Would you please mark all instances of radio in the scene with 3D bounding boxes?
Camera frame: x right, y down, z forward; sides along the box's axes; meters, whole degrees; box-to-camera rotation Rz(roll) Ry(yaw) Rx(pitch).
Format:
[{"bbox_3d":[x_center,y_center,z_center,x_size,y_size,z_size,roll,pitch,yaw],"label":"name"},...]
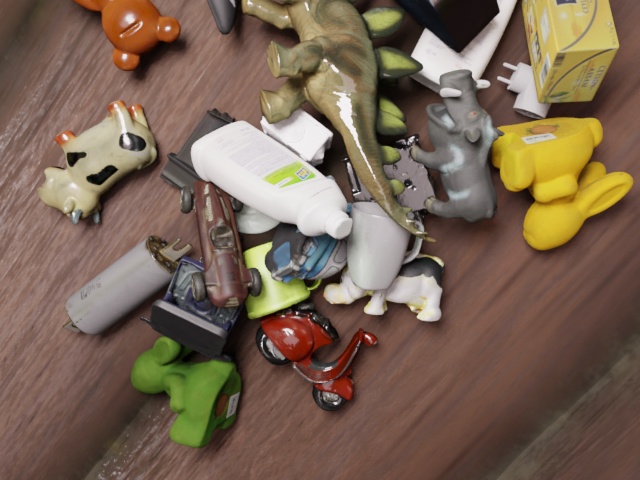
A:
[{"bbox_3d":[0.103,-0.336,0.641,0.073,0.131,0.230,-46,68,14],"label":"radio"}]

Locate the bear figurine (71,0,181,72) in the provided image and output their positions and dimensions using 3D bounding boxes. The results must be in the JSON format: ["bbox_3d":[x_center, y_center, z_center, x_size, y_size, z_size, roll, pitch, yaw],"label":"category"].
[{"bbox_3d":[-0.283,-0.344,0.746,0.120,0.132,0.195,-35,112,12],"label":"bear figurine"}]

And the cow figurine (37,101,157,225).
[{"bbox_3d":[-0.328,-0.105,0.792,0.195,0.085,0.127,-28,88,9],"label":"cow figurine"}]

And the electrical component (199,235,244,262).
[{"bbox_3d":[-0.151,0.050,0.798,0.048,0.075,0.119,13,104,5],"label":"electrical component"}]

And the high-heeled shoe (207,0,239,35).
[{"bbox_3d":[-0.083,-0.400,0.708,0.145,0.086,0.248,-6,89,14],"label":"high-heeled shoe"}]

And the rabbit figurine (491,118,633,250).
[{"bbox_3d":[0.313,-0.071,0.718,0.162,0.122,0.173,-11,111,-1],"label":"rabbit figurine"}]

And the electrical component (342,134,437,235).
[{"bbox_3d":[0.102,-0.070,0.756,0.115,0.058,0.134,-17,96,11],"label":"electrical component"}]

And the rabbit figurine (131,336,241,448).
[{"bbox_3d":[-0.216,0.209,0.811,0.170,0.121,0.159,16,108,19],"label":"rabbit figurine"}]

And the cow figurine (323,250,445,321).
[{"bbox_3d":[0.091,0.059,0.772,0.167,0.068,0.098,7,95,3],"label":"cow figurine"}]

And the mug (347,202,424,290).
[{"bbox_3d":[0.083,0.010,0.711,0.109,0.081,0.107,1,109,-31],"label":"mug"}]

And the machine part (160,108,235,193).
[{"bbox_3d":[-0.177,-0.130,0.788,0.084,0.039,0.139,39,102,12],"label":"machine part"}]

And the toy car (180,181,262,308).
[{"bbox_3d":[-0.135,-0.004,0.723,0.089,0.053,0.202,-3,60,-21],"label":"toy car"}]

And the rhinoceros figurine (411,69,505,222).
[{"bbox_3d":[0.176,-0.114,0.676,0.073,0.112,0.190,-17,103,-26],"label":"rhinoceros figurine"}]

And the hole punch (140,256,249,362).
[{"bbox_3d":[-0.167,0.096,0.742,0.142,0.092,0.115,24,145,-7],"label":"hole punch"}]

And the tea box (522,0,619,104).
[{"bbox_3d":[0.295,-0.261,0.646,0.068,0.098,0.169,-1,68,8],"label":"tea box"}]

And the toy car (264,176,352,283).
[{"bbox_3d":[-0.002,-0.002,0.739,0.103,0.162,0.109,35,138,-21],"label":"toy car"}]

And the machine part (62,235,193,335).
[{"bbox_3d":[-0.297,0.069,0.816,0.243,0.079,0.079,-34,94,11],"label":"machine part"}]

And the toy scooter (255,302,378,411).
[{"bbox_3d":[0.003,0.156,0.793,0.135,0.075,0.184,-43,98,13],"label":"toy scooter"}]

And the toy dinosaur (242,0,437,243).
[{"bbox_3d":[0.024,-0.211,0.666,0.198,0.105,0.471,-9,79,-18],"label":"toy dinosaur"}]
